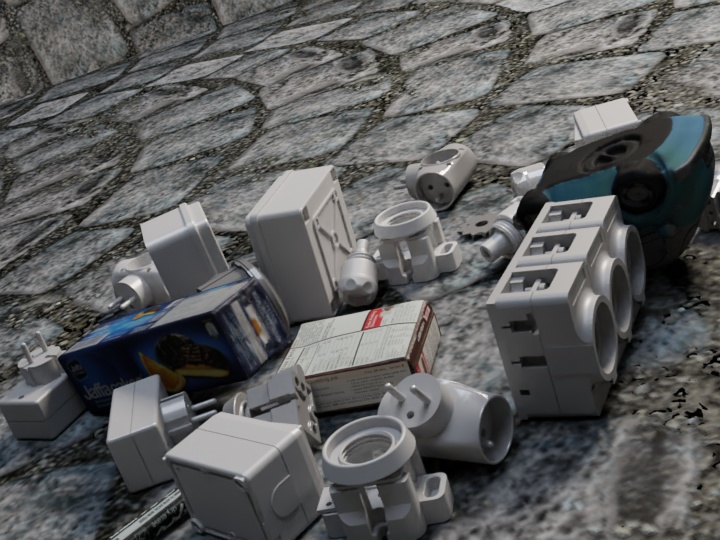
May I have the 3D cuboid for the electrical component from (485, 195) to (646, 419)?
[{"bbox_3d":[0.147,0.021,0.728,0.062,0.089,0.150,-6,26,29],"label":"electrical component"}]

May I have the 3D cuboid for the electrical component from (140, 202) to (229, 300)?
[{"bbox_3d":[-0.148,0.002,0.976,0.057,0.113,0.078,-24,22,-6],"label":"electrical component"}]

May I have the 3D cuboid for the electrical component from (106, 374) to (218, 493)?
[{"bbox_3d":[-0.142,0.114,0.798,0.076,0.047,0.083,-19,22,-2],"label":"electrical component"}]

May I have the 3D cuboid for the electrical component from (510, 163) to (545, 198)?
[{"bbox_3d":[0.174,-0.080,1.004,0.062,0.043,0.043,-17,22,0],"label":"electrical component"}]

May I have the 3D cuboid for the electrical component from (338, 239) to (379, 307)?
[{"bbox_3d":[0.000,0.000,0.944,0.035,0.035,0.061,-10,50,21],"label":"electrical component"}]

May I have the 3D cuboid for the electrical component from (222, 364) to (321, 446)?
[{"bbox_3d":[-0.063,0.104,0.752,0.055,0.048,0.066,-21,55,13],"label":"electrical component"}]

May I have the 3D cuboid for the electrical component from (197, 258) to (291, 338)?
[{"bbox_3d":[-0.098,0.034,0.907,0.051,0.080,0.080,-32,25,-18],"label":"electrical component"}]

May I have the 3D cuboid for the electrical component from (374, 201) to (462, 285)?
[{"bbox_3d":[0.045,-0.025,0.961,0.078,0.057,0.058,-7,25,26],"label":"electrical component"}]

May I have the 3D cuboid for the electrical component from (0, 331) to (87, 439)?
[{"bbox_3d":[-0.266,0.089,0.916,0.047,0.075,0.083,-5,26,30],"label":"electrical component"}]

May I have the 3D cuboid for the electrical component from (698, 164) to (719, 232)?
[{"bbox_3d":[0.289,-0.057,0.867,0.040,0.040,0.046,0,35,38],"label":"electrical component"}]

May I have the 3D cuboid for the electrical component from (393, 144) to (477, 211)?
[{"bbox_3d":[0.073,-0.095,1.117,0.079,0.044,0.077,-7,25,29],"label":"electrical component"}]

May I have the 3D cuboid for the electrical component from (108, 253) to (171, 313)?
[{"bbox_3d":[-0.221,0.018,1.087,0.077,0.044,0.079,-1,28,37],"label":"electrical component"}]

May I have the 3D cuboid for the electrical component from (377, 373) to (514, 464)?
[{"bbox_3d":[0.044,0.089,0.672,0.077,0.079,0.044,0,60,38],"label":"electrical component"}]

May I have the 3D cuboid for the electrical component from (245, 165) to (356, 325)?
[{"bbox_3d":[-0.047,-0.024,0.964,0.056,0.108,0.108,-8,25,19],"label":"electrical component"}]

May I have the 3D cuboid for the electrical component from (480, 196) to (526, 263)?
[{"bbox_3d":[0.131,-0.030,0.923,0.062,0.048,0.048,-36,27,-20],"label":"electrical component"}]

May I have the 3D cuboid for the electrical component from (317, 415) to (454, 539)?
[{"bbox_3d":[0.010,0.124,0.641,0.078,0.057,0.058,-12,23,16],"label":"electrical component"}]

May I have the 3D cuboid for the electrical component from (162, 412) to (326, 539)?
[{"bbox_3d":[-0.074,0.131,0.686,0.096,0.061,0.061,3,31,43],"label":"electrical component"}]

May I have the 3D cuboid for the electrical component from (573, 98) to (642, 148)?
[{"bbox_3d":[0.235,-0.120,1.023,0.061,0.061,0.096,-15,23,10],"label":"electrical component"}]
